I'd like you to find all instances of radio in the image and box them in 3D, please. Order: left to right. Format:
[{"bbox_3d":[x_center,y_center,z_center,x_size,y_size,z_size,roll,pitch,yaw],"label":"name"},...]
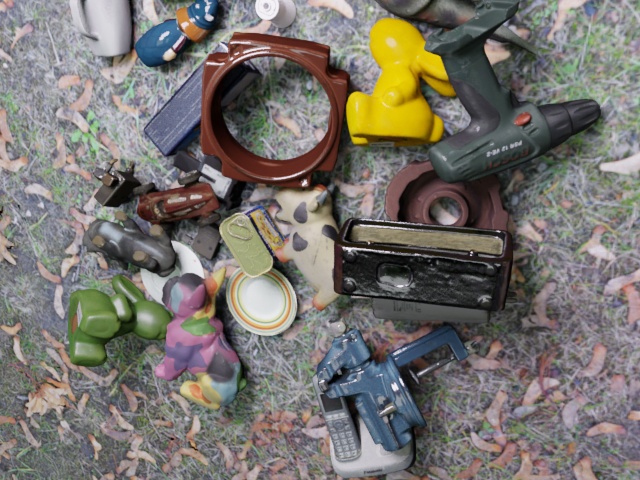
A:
[{"bbox_3d":[0.134,0.028,0.712,0.230,0.131,0.073,4,109,15],"label":"radio"}]

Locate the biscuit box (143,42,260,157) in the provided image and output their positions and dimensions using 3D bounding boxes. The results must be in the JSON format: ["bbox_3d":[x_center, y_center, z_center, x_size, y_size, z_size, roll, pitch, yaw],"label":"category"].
[{"bbox_3d":[-0.190,-0.217,0.846,0.202,0.059,0.063,-38,92,22],"label":"biscuit box"}]

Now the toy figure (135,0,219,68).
[{"bbox_3d":[-0.215,-0.323,0.828,0.154,0.058,0.064,-25,101,17],"label":"toy figure"}]

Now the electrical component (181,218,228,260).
[{"bbox_3d":[-0.192,0.002,0.927,0.094,0.021,0.063,28,111,8],"label":"electrical component"}]

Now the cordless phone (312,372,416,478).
[{"bbox_3d":[0.072,0.291,0.892,0.147,0.089,0.184,-18,94,21],"label":"cordless phone"}]

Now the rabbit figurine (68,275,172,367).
[{"bbox_3d":[-0.353,0.144,0.960,0.159,0.170,0.121,46,119,47],"label":"rabbit figurine"}]

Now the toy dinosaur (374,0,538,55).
[{"bbox_3d":[0.105,-0.374,0.686,0.192,0.131,0.404,-23,101,34],"label":"toy dinosaur"}]

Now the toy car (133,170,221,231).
[{"bbox_3d":[-0.238,-0.057,0.876,0.202,0.053,0.089,-3,112,43],"label":"toy car"}]

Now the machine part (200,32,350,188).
[{"bbox_3d":[-0.065,-0.181,0.766,0.201,0.087,0.200,7,118,-3],"label":"machine part"}]

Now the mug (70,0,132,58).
[{"bbox_3d":[-0.340,-0.341,0.841,0.081,0.109,0.107,1,117,12],"label":"mug"}]

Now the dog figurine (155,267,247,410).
[{"bbox_3d":[-0.191,0.156,0.909,0.192,0.108,0.219,29,118,11],"label":"dog figurine"}]

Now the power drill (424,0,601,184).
[{"bbox_3d":[0.228,-0.186,0.665,0.232,0.086,0.207,-29,125,1],"label":"power drill"}]

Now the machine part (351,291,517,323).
[{"bbox_3d":[0.166,0.084,0.805,0.243,0.079,0.079,0,105,17],"label":"machine part"}]

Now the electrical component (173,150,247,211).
[{"bbox_3d":[-0.178,-0.106,0.879,0.119,0.048,0.074,27,111,9],"label":"electrical component"}]

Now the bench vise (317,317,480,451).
[{"bbox_3d":[0.122,0.193,0.825,0.241,0.129,0.223,-27,80,2],"label":"bench vise"}]

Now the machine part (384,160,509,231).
[{"bbox_3d":[0.183,-0.042,0.779,0.180,0.056,0.179,5,107,15],"label":"machine part"}]

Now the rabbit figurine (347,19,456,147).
[{"bbox_3d":[0.111,-0.217,0.726,0.163,0.122,0.173,-2,85,15],"label":"rabbit figurine"}]

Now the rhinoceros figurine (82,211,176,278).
[{"bbox_3d":[-0.332,0.007,0.930,0.191,0.112,0.073,15,67,20],"label":"rhinoceros figurine"}]

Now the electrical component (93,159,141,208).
[{"bbox_3d":[-0.345,-0.097,0.912,0.045,0.102,0.078,45,103,6],"label":"electrical component"}]

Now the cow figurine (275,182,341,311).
[{"bbox_3d":[-0.002,-0.003,0.832,0.127,0.085,0.195,-33,96,22],"label":"cow figurine"}]
